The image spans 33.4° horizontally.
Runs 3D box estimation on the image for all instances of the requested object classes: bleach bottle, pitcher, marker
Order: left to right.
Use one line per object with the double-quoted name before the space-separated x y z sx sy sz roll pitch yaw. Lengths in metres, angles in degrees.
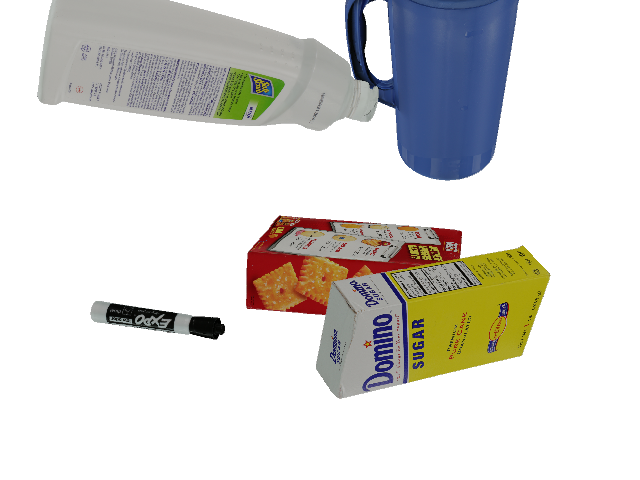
"marker" -0.139 0.068 0.916 0.121 0.020 0.020 7 2 17
"bleach bottle" -0.081 -0.126 0.812 0.250 0.068 0.103 11 -33 -13
"pitcher" 0.122 -0.181 1.099 0.149 0.243 0.144 31 56 28

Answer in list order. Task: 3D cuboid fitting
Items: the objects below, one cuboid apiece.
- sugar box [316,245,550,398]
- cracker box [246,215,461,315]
"sugar box" 0.088 0.064 0.838 0.176 0.093 0.048 -12 42 -26
"cracker box" 0.041 0.031 1.143 0.214 0.072 0.164 5 15 8
